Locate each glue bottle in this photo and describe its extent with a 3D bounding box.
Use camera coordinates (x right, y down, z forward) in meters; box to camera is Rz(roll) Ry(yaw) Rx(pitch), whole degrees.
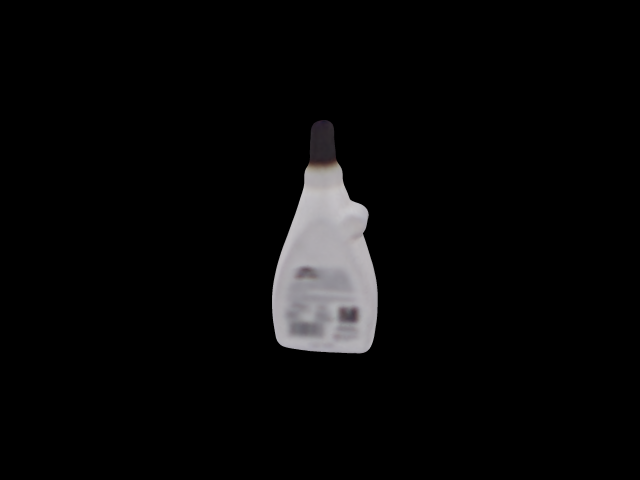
[{"bbox_3d":[0.004,0.001,0.400,0.078,0.173,0.037,4,30,7],"label":"glue bottle"}]
